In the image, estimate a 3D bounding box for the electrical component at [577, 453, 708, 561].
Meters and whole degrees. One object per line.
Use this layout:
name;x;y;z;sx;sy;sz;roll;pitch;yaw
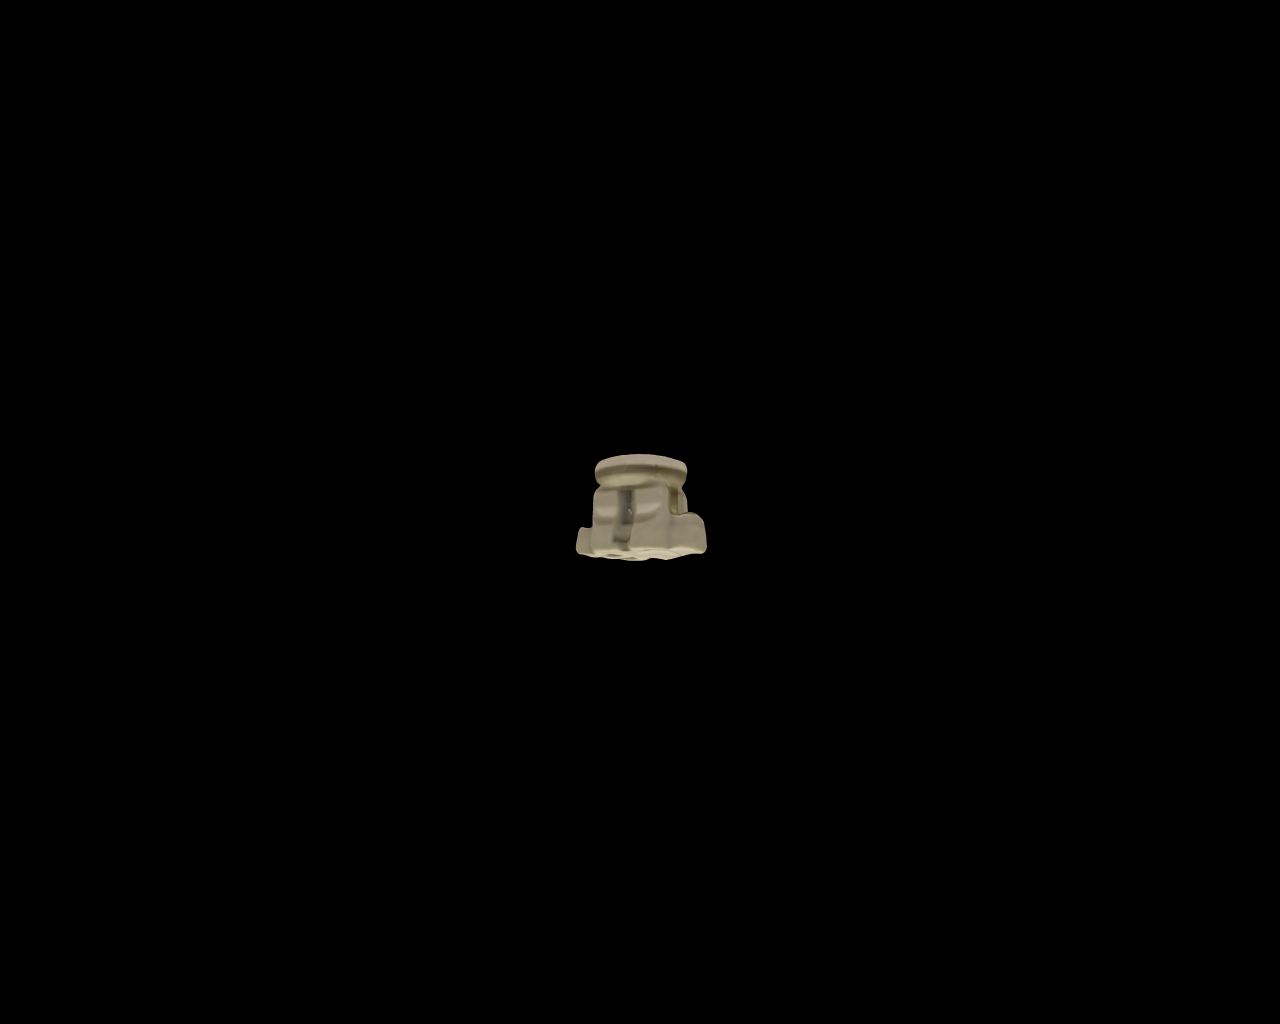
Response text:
electrical component;0.001;-0.003;0.650;0.078;0.057;0.058;-5;-11;24
